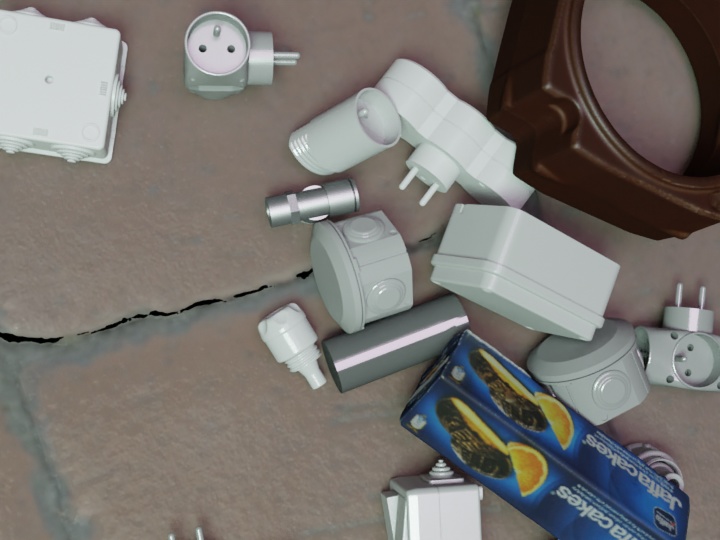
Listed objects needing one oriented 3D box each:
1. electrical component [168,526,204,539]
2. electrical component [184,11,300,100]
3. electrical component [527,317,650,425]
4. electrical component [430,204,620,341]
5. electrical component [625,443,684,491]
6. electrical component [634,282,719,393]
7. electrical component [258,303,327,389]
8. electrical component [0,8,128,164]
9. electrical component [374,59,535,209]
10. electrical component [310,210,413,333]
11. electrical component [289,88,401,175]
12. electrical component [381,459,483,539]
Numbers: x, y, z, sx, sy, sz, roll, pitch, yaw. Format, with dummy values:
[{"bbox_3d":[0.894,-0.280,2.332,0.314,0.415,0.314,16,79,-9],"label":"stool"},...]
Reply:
[{"bbox_3d":[-0.113,0.213,0.733,0.138,0.052,0.073,-11,89,-10],"label":"electrical component"},{"bbox_3d":[-0.082,-0.146,0.742,0.079,0.077,0.043,-1,87,-10],"label":"electrical component"},{"bbox_3d":[0.165,0.072,0.775,0.080,0.080,0.051,-28,106,-10],"label":"electrical component"},{"bbox_3d":[0.115,0.002,0.755,0.113,0.078,0.057,25,82,-30],"label":"electrical component"},{"bbox_3d":[0.216,0.153,0.789,0.048,0.062,0.048,0,87,-10],"label":"electrical component"},{"bbox_3d":[0.246,0.050,0.809,0.077,0.044,0.079,8,85,-10],"label":"electrical component"},{"bbox_3d":[-0.044,0.056,0.762,0.035,0.035,0.061,-32,96,-10],"label":"electrical component"},{"bbox_3d":[-0.210,-0.125,0.733,0.100,0.048,0.099,8,86,-9],"label":"electrical component"},{"bbox_3d":[0.059,-0.081,0.777,0.138,0.052,0.073,38,82,-6],"label":"electrical component"},{"bbox_3d":[0.000,0.000,0.750,0.051,0.080,0.080,-17,91,-16],"label":"electrical component"},{"bbox_3d":[-0.015,-0.092,0.755,0.043,0.081,0.043,18,62,-38],"label":"electrical component"},{"bbox_3d":[0.050,0.183,0.759,0.061,0.062,0.096,-2,88,-10],"label":"electrical component"}]
